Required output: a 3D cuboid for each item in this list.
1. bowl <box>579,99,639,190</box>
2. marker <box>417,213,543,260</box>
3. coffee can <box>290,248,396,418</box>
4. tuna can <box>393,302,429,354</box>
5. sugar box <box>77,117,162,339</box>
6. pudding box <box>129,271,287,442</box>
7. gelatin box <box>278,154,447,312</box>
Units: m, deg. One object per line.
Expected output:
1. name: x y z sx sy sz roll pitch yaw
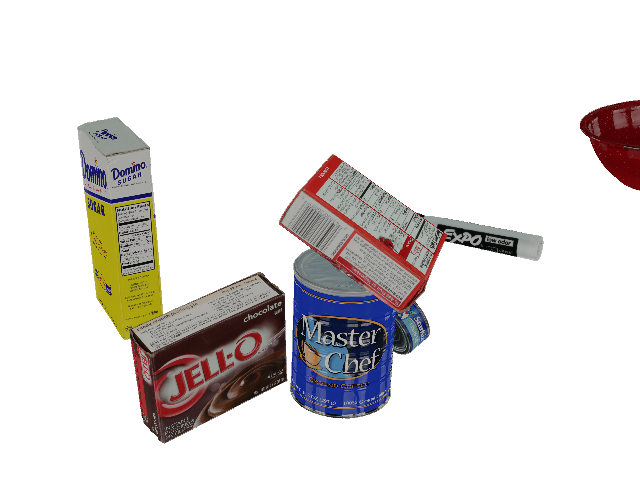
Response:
1. bowl: 0.319 -0.083 0.974 0.162 0.055 0.162 -5 23 2
2. marker: 0.109 -0.006 0.815 0.121 0.020 0.020 12 5 25
3. coffee can: 0.023 0.087 1.047 0.103 0.140 0.103 2 25 -1
4. tuna can: 0.089 0.094 1.279 0.033 0.086 0.086 -38 17 -23
5. sugar box: -0.178 -0.011 0.947 0.048 0.176 0.093 -15 28 -23
6. pudding box: -0.079 0.084 0.776 0.113 0.090 0.039 -26 46 -28
7. gelatin box: 0.027 -0.005 0.623 0.089 0.030 0.073 36 25 0
